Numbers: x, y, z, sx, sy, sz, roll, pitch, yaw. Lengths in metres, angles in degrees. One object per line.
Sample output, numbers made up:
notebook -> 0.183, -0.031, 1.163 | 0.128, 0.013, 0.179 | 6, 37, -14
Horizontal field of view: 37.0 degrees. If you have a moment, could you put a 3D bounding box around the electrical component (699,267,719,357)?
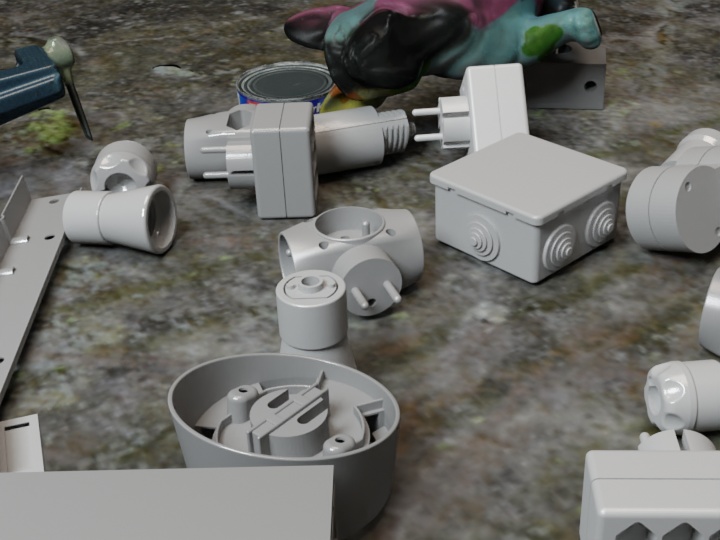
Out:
electrical component -> 0.228, 0.020, 0.566 | 0.077, 0.043, 0.079 | 14, 34, 27

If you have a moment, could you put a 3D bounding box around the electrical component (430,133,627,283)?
electrical component -> 0.104, -0.040, 0.671 | 0.100, 0.048, 0.100 | -27, 38, -35

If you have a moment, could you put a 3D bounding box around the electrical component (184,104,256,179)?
electrical component -> -0.085, -0.097, 0.788 | 0.077, 0.043, 0.079 | -2, 30, 1

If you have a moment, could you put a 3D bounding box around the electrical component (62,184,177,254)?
electrical component -> -0.156, -0.033, 0.689 | 0.065, 0.044, 0.044 | 2, 31, 17

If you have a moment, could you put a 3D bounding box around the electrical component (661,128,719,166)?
electrical component -> 0.224, -0.068, 0.720 | 0.040, 0.040, 0.046 | 22, 44, 35

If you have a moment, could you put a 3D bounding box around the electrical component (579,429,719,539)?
electrical component -> 0.134, 0.092, 0.447 | 0.083, 0.047, 0.075 | -1, 30, 4

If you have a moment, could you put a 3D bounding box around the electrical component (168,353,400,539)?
electrical component -> -0.032, 0.073, 0.474 | 0.099, 0.064, 0.099 | -2, 30, 1

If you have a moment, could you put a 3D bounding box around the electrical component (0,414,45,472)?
electrical component -> -0.173, 0.093, 0.452 | 0.081, 0.063, 0.042 | -11, 30, -14

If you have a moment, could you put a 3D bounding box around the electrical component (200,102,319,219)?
electrical component -> -0.069, -0.073, 0.724 | 0.077, 0.065, 0.047 | -2, 31, 2

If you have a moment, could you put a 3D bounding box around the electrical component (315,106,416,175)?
electrical component -> 0.001, -0.096, 0.780 | 0.081, 0.043, 0.043 | -11, 32, -15

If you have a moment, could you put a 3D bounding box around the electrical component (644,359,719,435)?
electrical component -> 0.170, 0.059, 0.512 | 0.061, 0.035, 0.035 | -4, 30, -7

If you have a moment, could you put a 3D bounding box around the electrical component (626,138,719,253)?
electrical component -> 0.235, -0.051, 0.656 | 0.138, 0.052, 0.074 | -24, 18, -32

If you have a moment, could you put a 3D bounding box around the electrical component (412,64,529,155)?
electrical component -> 0.075, -0.104, 0.753 | 0.077, 0.065, 0.047 | -4, -10, -1

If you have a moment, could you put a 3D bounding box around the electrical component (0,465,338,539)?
electrical component -> -0.084, 0.125, 0.392 | 0.150, 0.061, 0.089 | -2, 31, 2

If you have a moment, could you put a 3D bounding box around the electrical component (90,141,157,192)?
electrical component -> -0.163, -0.070, 0.749 | 0.043, 0.043, 0.062 | -4, 29, -2

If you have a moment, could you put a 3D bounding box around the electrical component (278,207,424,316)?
electrical component -> 0.000, 0.000, 0.616 | 0.077, 0.044, 0.079 | -11, 31, -14

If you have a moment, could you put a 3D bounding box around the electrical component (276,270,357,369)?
electrical component -> -0.023, 0.033, 0.541 | 0.044, 0.065, 0.044 | -2, 31, 1
